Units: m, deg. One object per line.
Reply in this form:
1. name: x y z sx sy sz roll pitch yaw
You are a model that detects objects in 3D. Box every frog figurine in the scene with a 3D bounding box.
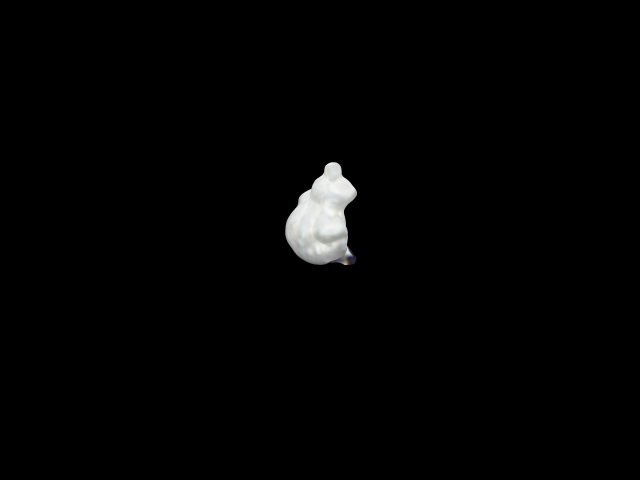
1. frog figurine: 0.003 -0.043 0.850 0.123 0.155 0.140 -7 41 -9
